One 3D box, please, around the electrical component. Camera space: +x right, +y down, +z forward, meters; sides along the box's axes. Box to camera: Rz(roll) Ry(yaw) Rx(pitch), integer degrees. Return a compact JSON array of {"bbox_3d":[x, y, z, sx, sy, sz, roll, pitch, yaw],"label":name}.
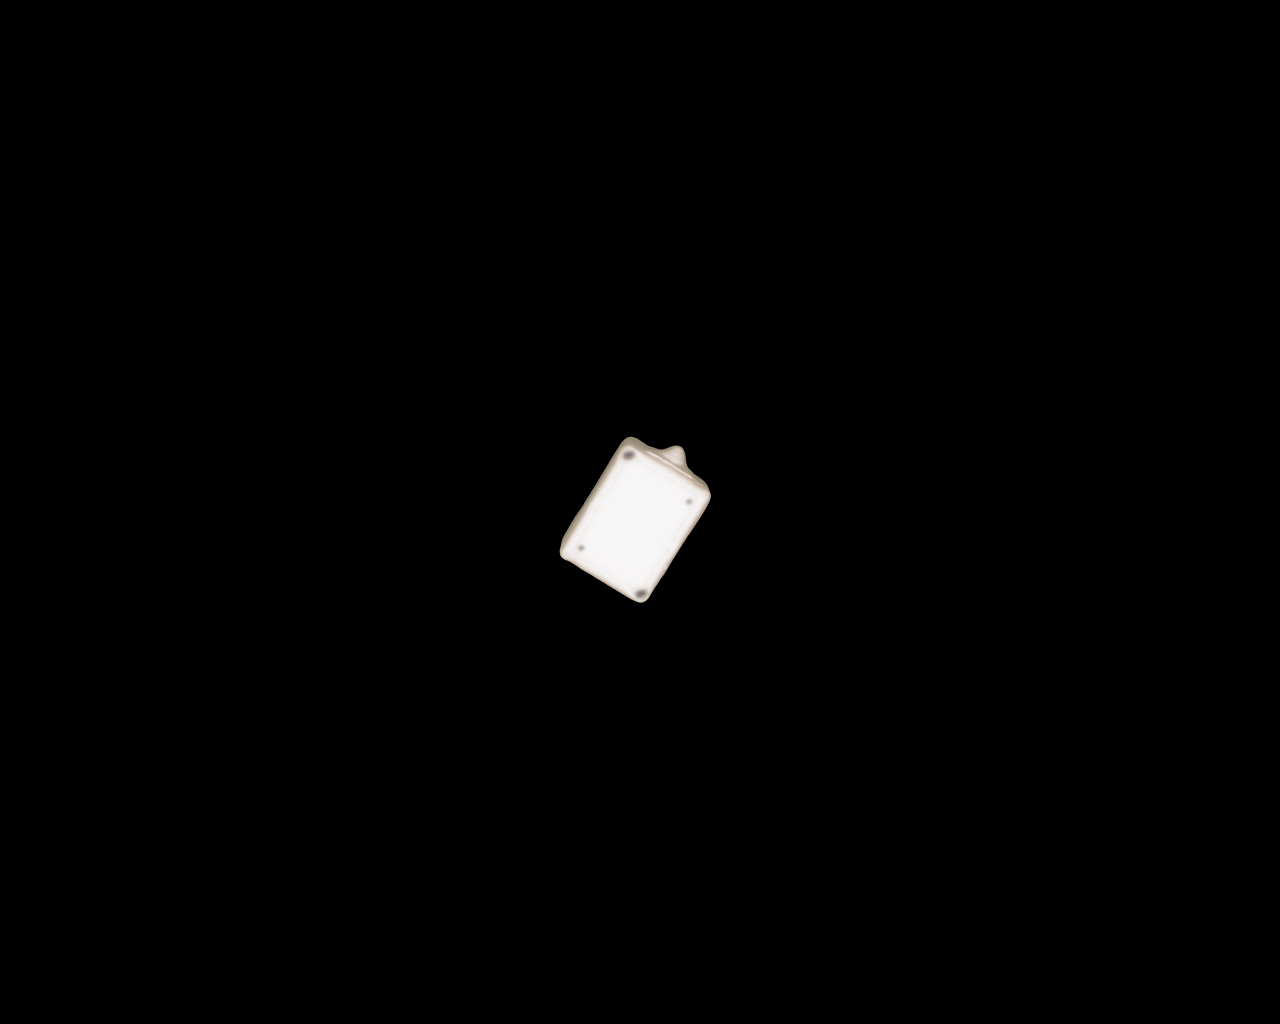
[{"bbox_3d":[0.001,-0.003,0.650,0.062,0.096,0.061,31,8,-5],"label":"electrical component"}]
